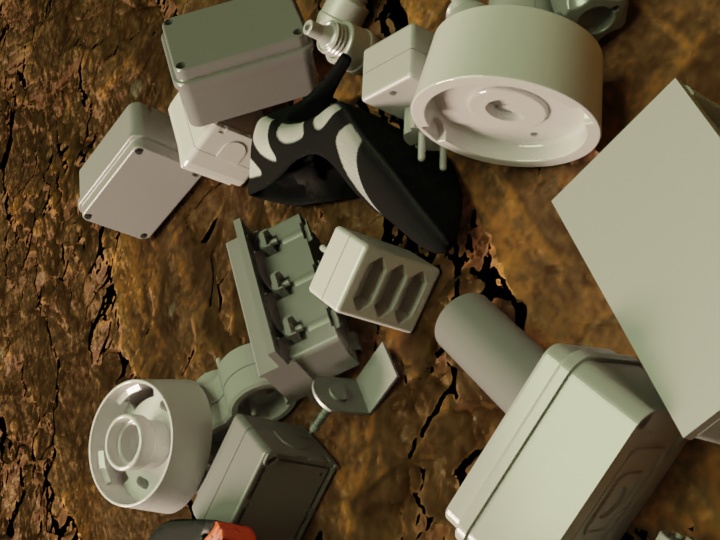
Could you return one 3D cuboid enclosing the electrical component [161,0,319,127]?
[{"bbox_3d":[-0.096,-0.172,0.862,0.113,0.057,0.078,-17,50,-5],"label":"electrical component"}]

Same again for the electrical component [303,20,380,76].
[{"bbox_3d":[-0.015,-0.171,0.806,0.035,0.061,0.035,-24,58,45],"label":"electrical component"}]

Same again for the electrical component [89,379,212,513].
[{"bbox_3d":[-0.148,0.126,0.780,0.099,0.064,0.099,-10,73,36],"label":"electrical component"}]

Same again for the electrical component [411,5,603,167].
[{"bbox_3d":[0.088,-0.110,0.617,0.108,0.108,0.060,-10,62,50],"label":"electrical component"}]

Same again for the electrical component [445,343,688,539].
[{"bbox_3d":[0.103,0.096,0.525,0.057,0.078,0.113,40,108,35],"label":"electrical component"}]

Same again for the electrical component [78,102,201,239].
[{"bbox_3d":[-0.204,-0.089,0.997,0.113,0.078,0.057,-44,42,32],"label":"electrical component"}]

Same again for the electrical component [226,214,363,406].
[{"bbox_3d":[-0.046,0.023,0.757,0.063,0.078,0.121,-26,51,8],"label":"electrical component"}]

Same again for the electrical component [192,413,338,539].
[{"bbox_3d":[-0.071,0.154,0.742,0.061,0.062,0.096,39,107,51],"label":"electrical component"}]

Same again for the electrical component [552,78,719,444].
[{"bbox_3d":[0.168,-0.002,0.505,0.089,0.062,0.150,-47,43,29],"label":"electrical component"}]

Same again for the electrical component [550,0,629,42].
[{"bbox_3d":[0.132,-0.169,0.635,0.043,0.043,0.062,-37,47,37],"label":"electrical component"}]

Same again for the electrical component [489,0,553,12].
[{"bbox_3d":[0.102,-0.166,0.669,0.043,0.043,0.081,-27,45,43],"label":"electrical component"}]

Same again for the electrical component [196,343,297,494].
[{"bbox_3d":[-0.105,0.100,0.814,0.138,0.052,0.073,-49,43,27],"label":"electrical component"}]

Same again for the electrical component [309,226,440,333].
[{"bbox_3d":[0.000,0.000,0.713,0.077,0.066,0.047,35,103,52],"label":"electrical component"}]

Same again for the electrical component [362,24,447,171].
[{"bbox_3d":[0.047,-0.100,0.681,0.047,0.083,0.075,-19,61,47],"label":"electrical component"}]

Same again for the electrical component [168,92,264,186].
[{"bbox_3d":[-0.123,-0.125,0.924,0.061,0.062,0.096,-48,43,28],"label":"electrical component"}]

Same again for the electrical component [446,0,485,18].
[{"bbox_3d":[0.072,-0.165,0.716,0.035,0.035,0.061,-43,43,33],"label":"electrical component"}]

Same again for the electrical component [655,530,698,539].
[{"bbox_3d":[0.141,0.154,0.494,0.044,0.044,0.065,31,95,52],"label":"electrical component"}]

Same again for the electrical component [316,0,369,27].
[{"bbox_3d":[-0.008,-0.208,0.835,0.061,0.035,0.035,-61,38,11],"label":"electrical component"}]
